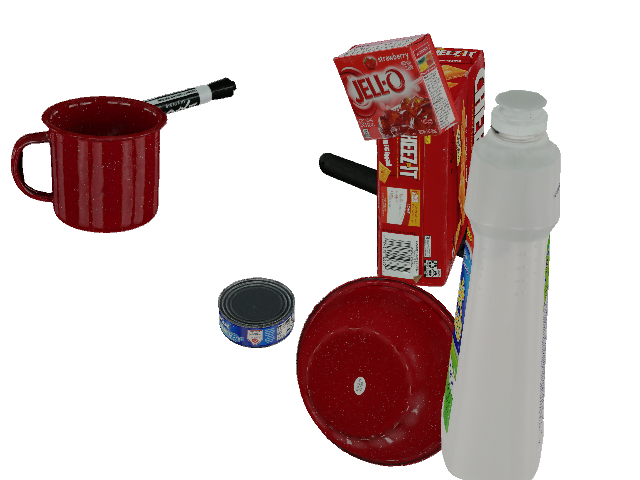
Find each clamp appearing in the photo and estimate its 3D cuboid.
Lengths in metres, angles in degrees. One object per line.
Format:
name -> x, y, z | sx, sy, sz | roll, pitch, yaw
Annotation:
clamp -> 0.107, -0.053, 1.235 | 0.164, 0.036, 0.210 | -15, 52, -28

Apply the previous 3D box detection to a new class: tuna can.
tuna can -> -0.071, 0.080, 1.191 | 0.086, 0.034, 0.086 | 1, 36, -1

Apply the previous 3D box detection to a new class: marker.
marker -> -0.134, -0.132, 1.009 | 0.120, 0.020, 0.020 | -20, 9, -26

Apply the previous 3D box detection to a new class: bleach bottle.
bleach bottle -> 0.113, 0.026, 0.658 | 0.068, 0.251, 0.102 | 4, 30, 7

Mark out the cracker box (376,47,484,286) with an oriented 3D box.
cracker box -> 0.109, -0.076, 1.014 | 0.072, 0.164, 0.213 | 6, 27, 16

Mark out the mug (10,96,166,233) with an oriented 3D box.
mug -> -0.177, -0.057, 0.818 | 0.117, 0.081, 0.093 | -5, 28, -19

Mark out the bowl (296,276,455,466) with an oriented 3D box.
bowl -> 0.041, 0.112, 0.874 | 0.162, 0.162, 0.055 | 0, 5, 26

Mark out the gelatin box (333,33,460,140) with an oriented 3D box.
gelatin box -> 0.058, -0.118, 0.831 | 0.030, 0.073, 0.089 | -36, 24, -33
